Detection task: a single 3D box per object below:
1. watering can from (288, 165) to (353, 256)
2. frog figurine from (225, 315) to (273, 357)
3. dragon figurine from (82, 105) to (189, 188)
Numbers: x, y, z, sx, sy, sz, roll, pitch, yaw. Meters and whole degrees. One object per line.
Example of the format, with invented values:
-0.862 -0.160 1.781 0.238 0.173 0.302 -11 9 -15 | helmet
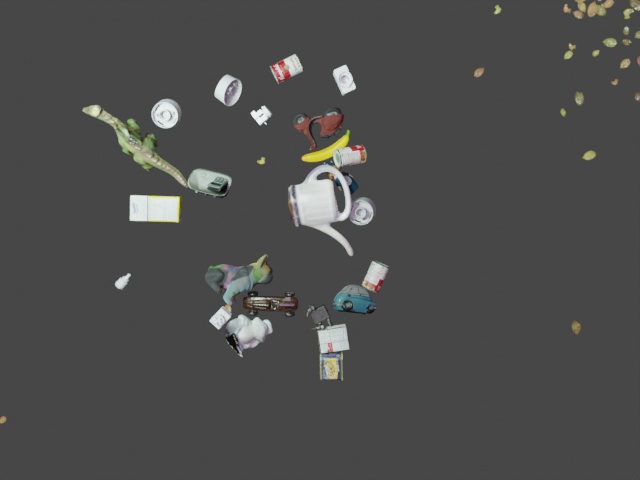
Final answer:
0.006 -0.092 1.836 0.224 0.105 0.343 -8 105 4 | watering can
-0.259 0.328 1.870 0.162 0.122 0.136 -35 109 -33 | frog figurine
-0.616 -0.320 1.739 0.410 0.243 0.122 37 89 -2 | dragon figurine
